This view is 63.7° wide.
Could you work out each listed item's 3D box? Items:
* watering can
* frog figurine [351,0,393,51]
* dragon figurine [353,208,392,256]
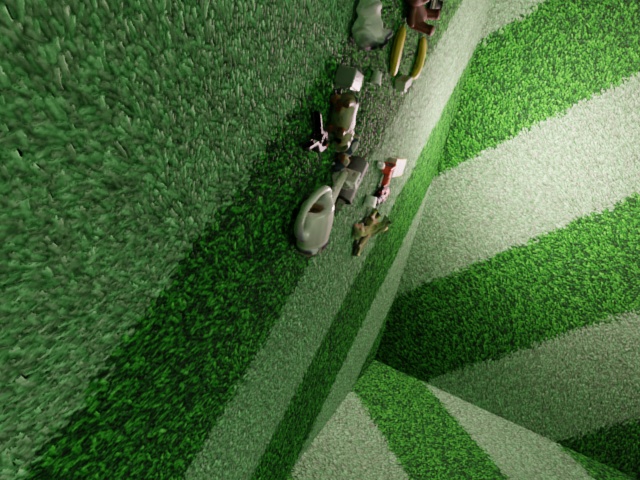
[{"bbox_3d":[0.005,-0.085,1.683,0.354,0.104,0.219,-45,151,-51],"label":"watering can"},{"bbox_3d":[0.139,-0.650,1.527,0.140,0.122,0.157,-50,118,-27],"label":"frog figurine"},{"bbox_3d":[0.230,-0.024,2.454,0.243,0.123,0.405,-50,158,-3],"label":"dragon figurine"}]
